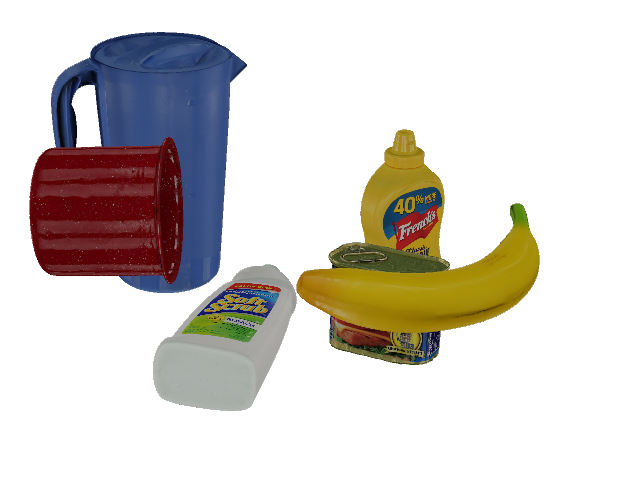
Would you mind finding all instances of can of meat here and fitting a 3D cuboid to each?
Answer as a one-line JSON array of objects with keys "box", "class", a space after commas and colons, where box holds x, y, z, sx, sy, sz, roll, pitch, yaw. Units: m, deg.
[{"box": [0.057, 0.055, 0.926, 0.102, 0.084, 0.057, 12, 22, 25], "class": "can of meat"}]

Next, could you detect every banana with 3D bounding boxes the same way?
[{"box": [0.078, 0.027, 0.686, 0.197, 0.037, 0.070, -15, 49, -35], "class": "banana"}]

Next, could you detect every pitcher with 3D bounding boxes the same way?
[{"box": [-0.163, -0.074, 1.045, 0.149, 0.243, 0.144, 11, 27, 16], "class": "pitcher"}]

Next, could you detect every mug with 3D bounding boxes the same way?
[{"box": [-0.134, -0.018, 0.687, 0.081, 0.093, 0.117, -1, -1, 2], "class": "mug"}]

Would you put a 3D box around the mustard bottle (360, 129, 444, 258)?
[{"box": [0.086, -0.022, 1.117, 0.096, 0.192, 0.058, -14, 26, -30], "class": "mustard bottle"}]

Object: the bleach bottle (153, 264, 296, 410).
[{"box": [-0.086, 0.083, 1.091, 0.102, 0.068, 0.250, 8, 22, 6], "class": "bleach bottle"}]
